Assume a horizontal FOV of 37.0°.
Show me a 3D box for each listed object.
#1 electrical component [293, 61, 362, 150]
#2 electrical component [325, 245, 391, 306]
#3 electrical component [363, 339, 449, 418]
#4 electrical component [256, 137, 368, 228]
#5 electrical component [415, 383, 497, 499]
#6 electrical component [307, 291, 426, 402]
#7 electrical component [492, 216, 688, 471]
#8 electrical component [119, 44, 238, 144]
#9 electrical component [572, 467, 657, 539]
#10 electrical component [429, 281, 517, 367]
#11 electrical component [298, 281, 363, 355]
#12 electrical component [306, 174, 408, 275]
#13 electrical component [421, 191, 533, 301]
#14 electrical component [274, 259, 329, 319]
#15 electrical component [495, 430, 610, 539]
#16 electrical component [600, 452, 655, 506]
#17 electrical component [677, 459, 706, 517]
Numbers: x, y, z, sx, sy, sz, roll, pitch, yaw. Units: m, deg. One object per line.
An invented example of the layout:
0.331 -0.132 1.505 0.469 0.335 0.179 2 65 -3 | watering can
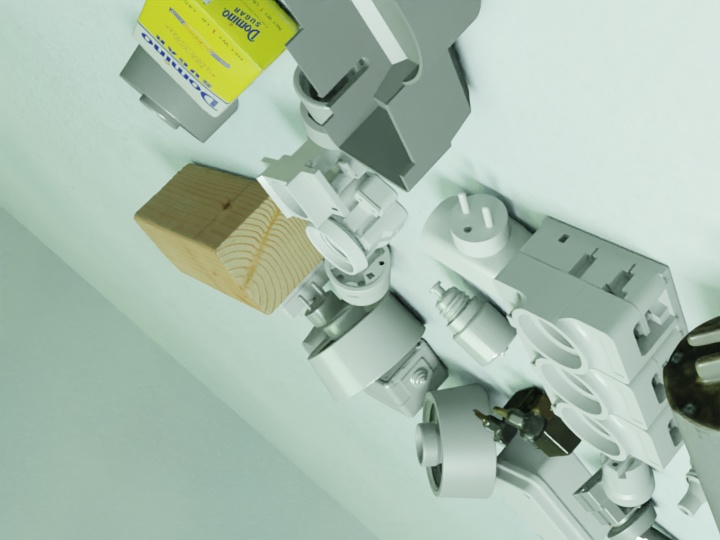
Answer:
-0.017 -0.108 0.685 0.045 0.045 0.055 38 165 18 | electrical component
0.000 0.000 0.914 0.055 0.055 0.047 39 168 16 | electrical component
0.041 0.102 1.068 0.096 0.061 0.061 21 154 54 | electrical component
-0.032 -0.070 0.788 0.081 0.064 0.042 20 151 54 | electrical component
0.085 0.162 1.010 0.108 0.060 0.108 177 90 -82 | electrical component
0.000 0.064 0.991 0.060 0.108 0.108 50 164 -4 | electrical component
0.148 0.051 0.659 0.089 0.061 0.150 29 159 43 | electrical component
-0.151 -0.155 0.904 0.099 0.064 0.099 39 178 1 | electrical component
0.218 0.199 0.915 0.055 0.048 0.066 49 165 7 | electrical component
0.085 0.039 0.827 0.078 0.040 0.040 43 165 0 | electrical component
-0.028 0.047 1.063 0.079 0.077 0.043 48 164 -13 | electrical component
-0.004 -0.034 0.824 0.058 0.057 0.078 42 165 5 | electrical component
0.078 -0.021 0.679 0.077 0.043 0.079 34 162 31 | electrical component
-0.059 0.022 1.096 0.047 0.065 0.076 22 155 53 | electrical component
0.181 0.211 1.013 0.113 0.057 0.078 50 163 -24 | electrical component
0.207 0.155 0.836 0.040 0.040 0.046 30 154 40 | electrical component
0.223 0.130 0.681 0.035 0.061 0.035 39 164 14 | electrical component
